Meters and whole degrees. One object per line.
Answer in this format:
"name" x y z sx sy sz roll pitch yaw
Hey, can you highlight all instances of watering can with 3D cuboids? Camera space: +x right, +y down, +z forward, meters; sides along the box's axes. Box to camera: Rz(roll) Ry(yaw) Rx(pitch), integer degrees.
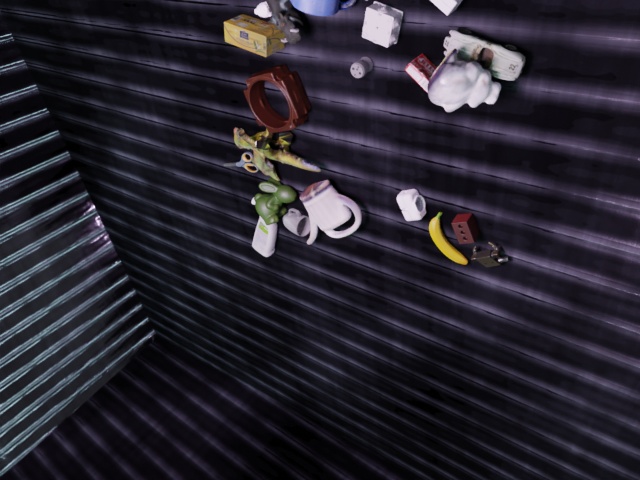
"watering can" 0.006 -0.094 1.870 0.344 0.106 0.223 -22 106 50

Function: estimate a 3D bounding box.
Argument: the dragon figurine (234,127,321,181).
"dragon figurine" -0.172 -0.304 1.883 0.413 0.124 0.238 38 159 13

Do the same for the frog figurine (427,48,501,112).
"frog figurine" 0.344 -0.362 1.235 0.160 0.125 0.134 38 128 6
